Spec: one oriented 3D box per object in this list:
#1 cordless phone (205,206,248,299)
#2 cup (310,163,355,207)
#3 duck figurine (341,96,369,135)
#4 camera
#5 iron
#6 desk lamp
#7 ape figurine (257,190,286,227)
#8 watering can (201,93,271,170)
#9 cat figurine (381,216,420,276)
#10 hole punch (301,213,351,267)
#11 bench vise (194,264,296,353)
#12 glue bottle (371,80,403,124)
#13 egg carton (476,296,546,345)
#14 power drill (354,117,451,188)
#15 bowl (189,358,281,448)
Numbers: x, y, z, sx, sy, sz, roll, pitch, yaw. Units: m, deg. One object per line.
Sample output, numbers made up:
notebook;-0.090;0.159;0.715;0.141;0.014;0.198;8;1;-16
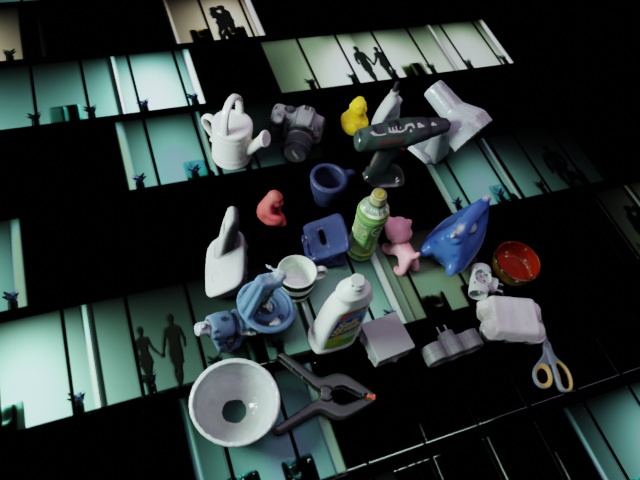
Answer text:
cordless phone;-0.194;0.028;1.196;0.094;0.185;0.147;-2;57;-11
cup;0.027;-0.129;1.393;0.118;0.095;0.091;-20;63;-22
duck figurine;0.099;-0.343;1.551;0.077;0.086;0.104;15;56;0
camera;-0.064;-0.277;1.470;0.143;0.101;0.137;13;56;-1
iron;0.351;-0.039;1.364;0.118;0.141;0.259;36;58;14
desk lamp;0.319;-0.294;1.482;0.203;0.213;0.118;43;60;18
ape figurine;-0.108;-0.080;1.339;0.076;0.092;0.078;15;56;0
watering can;-0.204;-0.267;1.382;0.173;0.194;0.101;6;56;-6
cat figurine;0.191;0.002;1.323;0.067;0.118;0.127;-20;63;-21
hole punch;0.012;0.005;1.305;0.101;0.091;0.108;-7;59;-14
bench vise;-0.132;0.141;1.112;0.208;0.220;0.121;-34;68;-27
glue bottle;0.186;-0.355;1.522;0.078;0.173;0.037;-27;65;-24
egg carton;0.424;0.180;1.277;0.150;0.069;0.107;4;57;-7
power drill;0.188;-0.221;1.414;0.230;0.208;0.075;-5;58;-13
bowl;-0.160;0.314;1.082;0.167;0.075;0.167;5;56;-7
